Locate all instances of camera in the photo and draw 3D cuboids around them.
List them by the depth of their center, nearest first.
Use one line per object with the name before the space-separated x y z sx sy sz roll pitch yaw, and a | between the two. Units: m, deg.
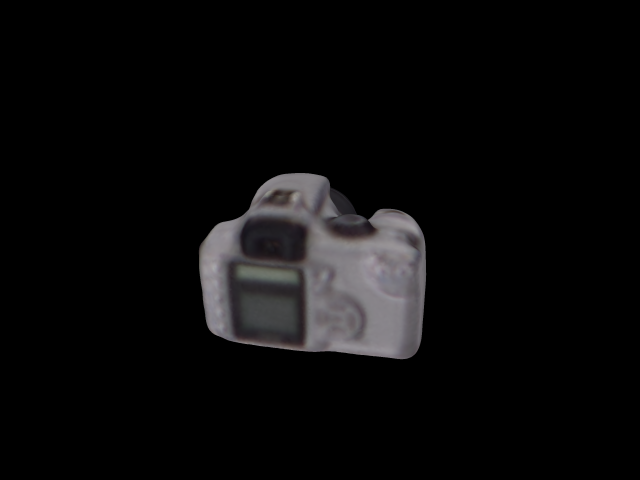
camera | 0.004 0.001 0.400 0.143 0.101 0.137 5 24 11
